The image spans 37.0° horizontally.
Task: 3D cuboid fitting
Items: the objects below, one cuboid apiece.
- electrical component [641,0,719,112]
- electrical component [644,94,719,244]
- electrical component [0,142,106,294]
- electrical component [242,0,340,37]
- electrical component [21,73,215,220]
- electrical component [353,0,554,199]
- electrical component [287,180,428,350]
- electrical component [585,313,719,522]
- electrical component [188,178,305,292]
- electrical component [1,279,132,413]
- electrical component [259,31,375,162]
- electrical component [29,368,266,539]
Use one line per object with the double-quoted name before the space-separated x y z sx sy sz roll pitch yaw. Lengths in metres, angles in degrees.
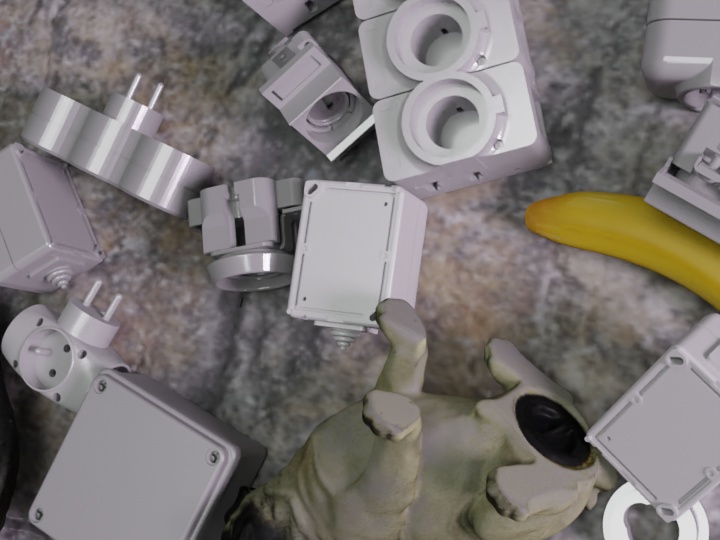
"electrical component" 0.203 -0.119 0.580 0.095 0.054 0.059 7 85 21
"electrical component" 0.216 -0.035 0.539 0.121 0.079 0.063 32 116 15
"electrical component" -0.221 -0.025 0.720 0.061 0.062 0.096 -30 73 14
"electrical component" -0.068 -0.238 0.679 0.062 0.089 0.150 -29 73 14
"electrical component" -0.154 -0.094 0.710 0.138 0.052 0.073 26 91 22
"electrical component" 0.051 -0.128 0.634 0.089 0.062 0.150 -13 78 18
"electrical component" 0.000 0.000 0.634 0.062 0.061 0.096 6 84 21
"electrical component" 0.174 0.069 0.544 0.061 0.061 0.096 46 130 16
"electrical component" -0.066 -0.020 0.664 0.078 0.058 0.057 -10 76 19
"electrical component" -0.184 0.045 0.705 0.077 0.044 0.079 32 93 22
"electrical component" -0.026 -0.108 0.657 0.042 0.081 0.063 -40 49 11
"electrical component" -0.132 0.133 0.667 0.109 0.056 0.108 27 92 22
